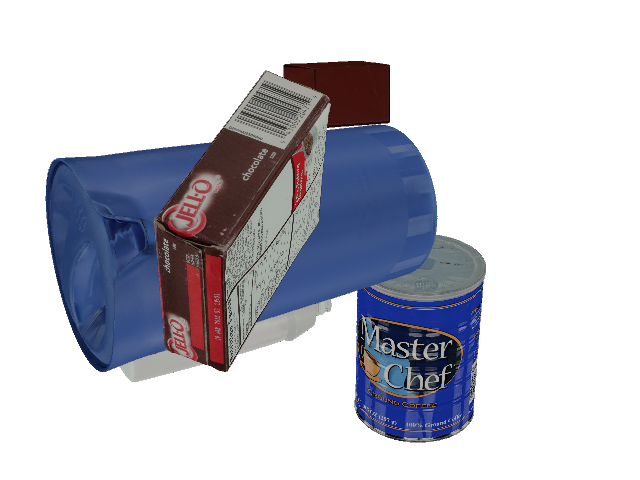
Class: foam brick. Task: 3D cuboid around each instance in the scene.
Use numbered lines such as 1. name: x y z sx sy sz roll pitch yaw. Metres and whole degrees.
1. foam brick: 0.014 -0.125 0.910 0.078 0.051 0.053 -8 16 -29

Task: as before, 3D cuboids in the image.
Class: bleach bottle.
1. bleach bottle: -0.109 0.089 1.208 0.250 0.068 0.103 -11 34 -24

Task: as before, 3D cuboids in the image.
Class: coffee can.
1. coffee can: 0.080 0.078 0.876 0.103 0.140 0.103 0 27 0

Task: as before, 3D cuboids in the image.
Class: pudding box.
1. pudding box: -0.035 -0.009 0.499 0.039 0.113 0.090 22 -40 14

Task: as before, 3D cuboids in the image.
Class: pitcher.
1. pitcher: -0.054 -0.005 0.711 0.242 0.145 0.149 -12 38 -27
